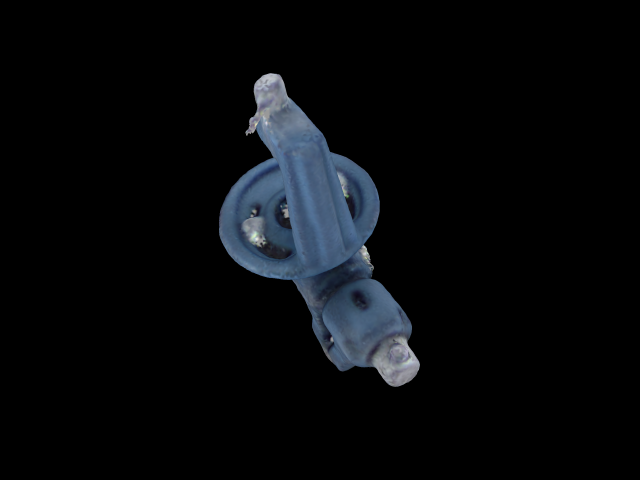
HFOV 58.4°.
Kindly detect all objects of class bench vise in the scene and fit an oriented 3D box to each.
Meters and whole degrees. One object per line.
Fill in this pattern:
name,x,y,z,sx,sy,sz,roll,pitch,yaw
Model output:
bench vise,0.012,-0.007,0.403,0.207,0.220,0.122,38,72,15
